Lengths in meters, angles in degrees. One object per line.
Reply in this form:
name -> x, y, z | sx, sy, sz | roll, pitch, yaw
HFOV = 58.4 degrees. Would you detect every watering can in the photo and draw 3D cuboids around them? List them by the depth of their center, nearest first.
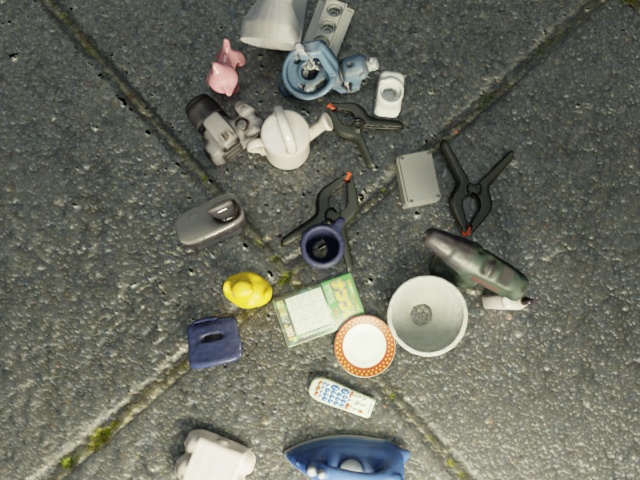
watering can -> -0.063, -0.216, 1.161 | 0.173, 0.194, 0.101 | -39, 87, -5

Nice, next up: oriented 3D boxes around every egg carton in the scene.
egg carton -> -0.210, 0.452, 1.157 | 0.150, 0.069, 0.107 | 21, 84, 0

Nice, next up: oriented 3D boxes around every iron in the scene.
iron -> 0.054, 0.458, 1.132 | 0.258, 0.141, 0.119 | 8, 85, -2

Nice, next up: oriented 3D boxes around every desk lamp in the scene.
desk lamp -> -0.089, -0.466, 1.172 | 0.118, 0.213, 0.203 | 7, 85, -1

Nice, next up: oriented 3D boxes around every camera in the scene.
camera -> -0.207, -0.252, 1.204 | 0.143, 0.100, 0.137 | -40, 87, -5

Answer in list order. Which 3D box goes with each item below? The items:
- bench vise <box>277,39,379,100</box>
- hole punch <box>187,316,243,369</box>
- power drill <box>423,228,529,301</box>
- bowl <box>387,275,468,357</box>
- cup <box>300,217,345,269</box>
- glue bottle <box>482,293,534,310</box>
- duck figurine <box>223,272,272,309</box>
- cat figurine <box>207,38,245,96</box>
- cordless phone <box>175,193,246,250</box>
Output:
bench vise -> 0.012, -0.367, 1.165 | 0.207, 0.219, 0.121 | -26, 86, -4
hole punch -> -0.218, 0.207, 1.168 | 0.108, 0.091, 0.101 | -11, 85, -3
power drill -> 0.290, 0.049, 1.145 | 0.229, 0.208, 0.076 | 26, 84, 0
bowl -> 0.218, 0.157, 1.200 | 0.167, 0.074, 0.167 | 0, 85, -2
cup -> 0.011, 0.004, 1.194 | 0.091, 0.095, 0.118 | 35, 84, 1
glue bottle -> 0.391, 0.123, 1.161 | 0.078, 0.173, 0.037 | -8, 85, -3
duck figurine -> -0.152, 0.103, 1.183 | 0.104, 0.086, 0.077 | 11, 84, -1
cat figurine -> -0.201, -0.359, 1.206 | 0.067, 0.117, 0.128 | 7, 85, -1
cordless phone -> -0.225, -0.045, 1.143 | 0.147, 0.185, 0.094 | -28, 86, -4
